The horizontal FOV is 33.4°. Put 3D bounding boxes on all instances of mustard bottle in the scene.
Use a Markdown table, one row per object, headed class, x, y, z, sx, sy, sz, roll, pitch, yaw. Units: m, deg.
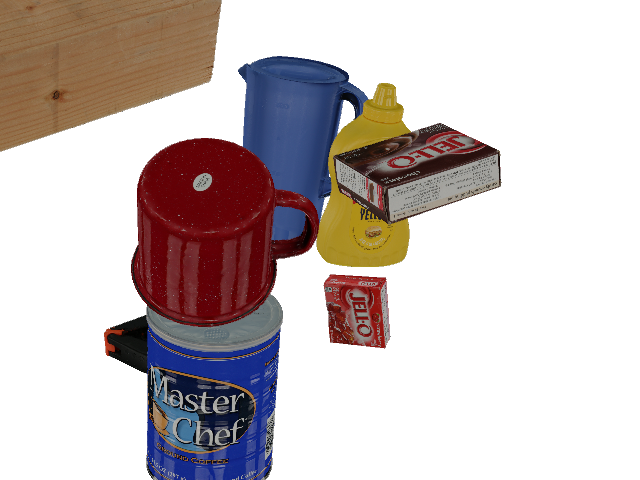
| class | x | y | z | sx | sy | sz | roll | pitch | yaw |
| --- | --- | --- | --- | --- | --- | --- | --- | --- | --- |
| mustard bottle | 0.054 | -0.068 | 1.101 | 0.096 | 0.192 | 0.058 | 1 | 25 | -16 |

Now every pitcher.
| class | x | y | z | sx | sy | sz | roll | pitch | yaw |
| --- | --- | --- | --- | --- | --- | --- | --- | --- | --- |
| pitcher | -0.033 | -0.111 | 1.400 | 0.144 | 0.243 | 0.149 | -2 | 24 | -22 |

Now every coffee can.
| class | x | y | z | sx | sy | sz | roll | pitch | yaw |
| --- | --- | --- | --- | --- | --- | --- | --- | --- | --- |
| coffee can | -0.084 | 0.114 | 0.831 | 0.103 | 0.140 | 0.103 | 4 | 25 | -2 |

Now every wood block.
| class | x | y | z | sx | sy | sz | roll | pitch | yaw |
| --- | --- | --- | --- | --- | --- | --- | --- | --- | --- |
| wood block | -0.189 | -0.157 | 0.851 | 0.205 | 0.091 | 0.090 | -26 | 54 | -37 |

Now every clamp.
| class | x | y | z | sx | sy | sz | roll | pitch | yaw |
| --- | --- | --- | --- | --- | --- | --- | --- | --- | --- |
| clamp | -0.121 | 0.095 | 1.047 | 0.171 | 0.039 | 0.120 | 8 | 26 | 4 |

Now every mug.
| class | x | y | z | sx | sy | sz | roll | pitch | yaw |
| --- | --- | --- | --- | --- | --- | --- | --- | --- | --- |
| mug | -0.058 | -0.008 | 0.654 | 0.117 | 0.093 | 0.081 | -1 | -39 | -8 |

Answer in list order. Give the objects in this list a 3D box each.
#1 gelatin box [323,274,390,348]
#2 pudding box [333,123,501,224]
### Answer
| class | x | y | z | sx | sy | sz | roll | pitch | yaw |
| --- | --- | --- | --- | --- | --- | --- | --- | --- | --- |
| gelatin box | 0.046 | 0.087 | 1.320 | 0.073 | 0.089 | 0.030 | 4 | 29 | 19 |
| pudding box | 0.081 | -0.058 | 0.895 | 0.113 | 0.039 | 0.090 | -21 | 28 | -20 |
